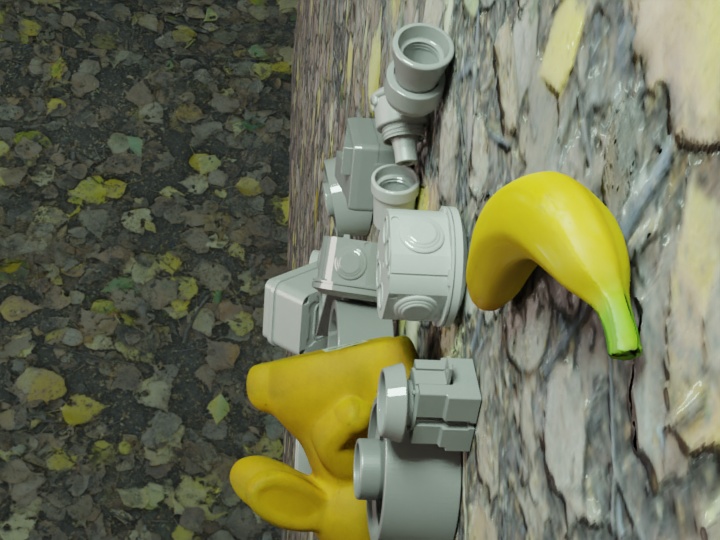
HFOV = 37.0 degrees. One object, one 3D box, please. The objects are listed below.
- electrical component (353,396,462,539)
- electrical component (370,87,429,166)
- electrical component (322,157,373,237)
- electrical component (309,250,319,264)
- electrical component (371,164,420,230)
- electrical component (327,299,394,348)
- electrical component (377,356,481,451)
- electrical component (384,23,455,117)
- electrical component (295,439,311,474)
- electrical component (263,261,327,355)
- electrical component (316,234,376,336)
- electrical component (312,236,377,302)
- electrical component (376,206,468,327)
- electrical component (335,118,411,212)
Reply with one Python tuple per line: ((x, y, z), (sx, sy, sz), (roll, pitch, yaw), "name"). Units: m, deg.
((0.028, 0.134, 0.723), (0.108, 0.060, 0.108), (-177, 90, -84), "electrical component")
((0.034, -0.114, 0.851), (0.048, 0.048, 0.062), (123, 143, -77), "electrical component")
((-0.009, -0.087, 1.227), (0.099, 0.064, 0.099), (169, 90, -87), "electrical component")
((-0.036, 0.026, 1.311), (0.099, 0.064, 0.099), (-177, 90, -84), "electrical component")
((0.029, -0.058, 0.893), (0.040, 0.040, 0.046), (-94, 4, -47), "electrical component")
((0.005, 0.081, 0.942), (0.108, 0.060, 0.108), (-177, 90, -84), "electrical component")
((0.040, 0.081, 0.654), (0.048, 0.055, 0.066), (-96, 11, -54), "electrical component")
((0.042, -0.144, 0.782), (0.055, 0.045, 0.045), (102, 168, -58), "electrical component")
((-0.019, 0.174, 1.003), (0.057, 0.078, 0.113), (39, -127, -81), "electrical component")
((-0.048, 0.038, 1.174), (0.057, 0.113, 0.078), (23, 120, 34), "electrical component")
((-0.007, 0.026, 1.058), (0.121, 0.063, 0.078), (108, 163, -67), "electrical component")
((0.000, 0.000, 0.945), (0.080, 0.080, 0.051), (-174, 92, -84), "electrical component")
((0.040, -0.003, 0.712), (0.080, 0.051, 0.080), (-177, 90, -84), "electrical component")
((0.012, -0.091, 0.952), (0.096, 0.061, 0.061), (-100, 15, -64), "electrical component")
